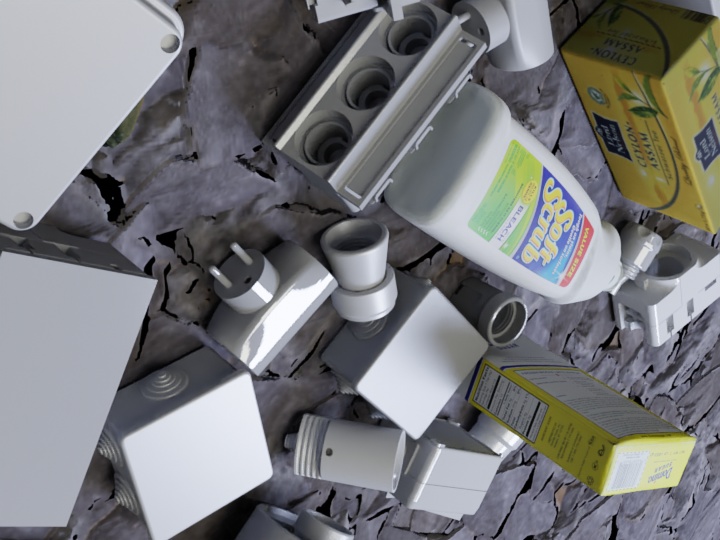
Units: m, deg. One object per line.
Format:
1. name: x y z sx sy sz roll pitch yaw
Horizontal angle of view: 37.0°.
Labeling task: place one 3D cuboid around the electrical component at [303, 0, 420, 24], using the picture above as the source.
1. electrical component: -0.013 -0.200 0.578 0.063 0.078 0.121 -17 125 -6

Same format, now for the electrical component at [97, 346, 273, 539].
1. electrical component: -0.110 0.106 0.668 0.100 0.048 0.099 -27 127 -27

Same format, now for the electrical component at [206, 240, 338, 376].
1. electrical component: -0.063 0.013 0.662 0.077 0.043 0.079 -49 133 -9

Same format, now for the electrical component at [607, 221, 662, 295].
1. electrical component: 0.223 -0.008 0.896 0.035 0.035 0.061 25 98 -44

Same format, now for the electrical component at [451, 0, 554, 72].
1. electrical component: 0.086 -0.164 0.694 0.079 0.043 0.077 -34 130 -22

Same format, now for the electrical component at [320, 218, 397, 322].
1. electrical component: 0.000 0.000 0.707 0.045 0.045 0.055 -29 128 -26

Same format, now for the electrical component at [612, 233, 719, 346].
1. electrical component: 0.265 0.013 0.930 0.089 0.050 0.055 -34 130 -21

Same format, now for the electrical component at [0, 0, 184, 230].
1. electrical component: -0.134 -0.081 0.428 0.113 0.057 0.078 -48 131 9

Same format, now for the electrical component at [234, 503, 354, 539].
1. electrical component: -0.036 0.200 0.742 0.108 0.108 0.060 32 84 -44

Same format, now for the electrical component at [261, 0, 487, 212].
1. electrical component: 0.011 -0.100 0.650 0.121 0.079 0.063 -53 156 -5

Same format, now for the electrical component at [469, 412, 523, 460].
1. electrical component: 0.104 0.141 0.871 0.046 0.040 0.040 -49 134 0

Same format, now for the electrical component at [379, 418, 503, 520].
1. electrical component: 0.048 0.147 0.812 0.096 0.062 0.061 17 100 -44

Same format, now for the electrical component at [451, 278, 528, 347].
1. electrical component: 0.095 0.030 0.800 0.040 0.046 0.040 -19 123 -32

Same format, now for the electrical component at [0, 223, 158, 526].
1. electrical component: -0.183 0.055 0.571 0.089 0.062 0.150 13 103 -43

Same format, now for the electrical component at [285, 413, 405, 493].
1. electrical component: -0.012 0.126 0.747 0.043 0.081 0.043 9 90 -79

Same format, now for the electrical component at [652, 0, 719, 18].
1. electrical component: 0.235 -0.221 0.764 0.057 0.078 0.113 -45 133 -16

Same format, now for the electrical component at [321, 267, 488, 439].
1. electrical component: 0.031 0.058 0.760 0.099 0.048 0.100 -52 134 -7
